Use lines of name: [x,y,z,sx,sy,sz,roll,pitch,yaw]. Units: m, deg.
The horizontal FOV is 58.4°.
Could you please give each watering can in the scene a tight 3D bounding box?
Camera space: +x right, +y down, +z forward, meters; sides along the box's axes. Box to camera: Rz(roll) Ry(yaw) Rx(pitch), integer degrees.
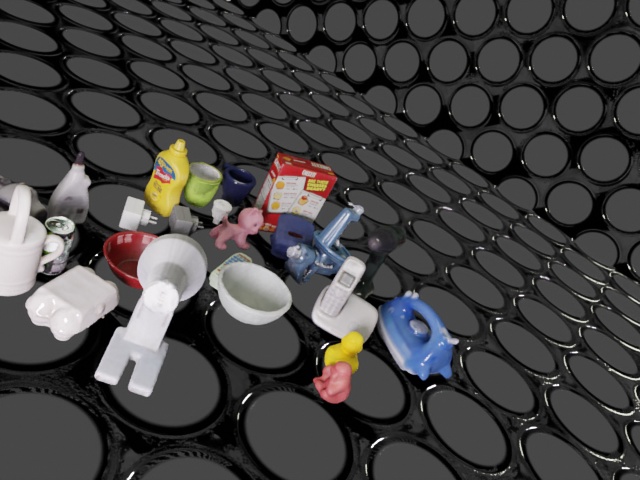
watering can: [-0.531,-0.006,0.977,0.100,0.194,0.173,44,32,26]

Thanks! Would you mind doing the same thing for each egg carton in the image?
egg carton: [-0.431,0.110,1.010,0.107,0.069,0.150,31,29,4]

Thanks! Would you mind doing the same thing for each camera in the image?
camera: [-0.615,-0.058,1.085,0.143,0.100,0.137,31,29,5]

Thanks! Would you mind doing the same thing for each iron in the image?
iron: [0.231,0.206,1.369,0.119,0.141,0.257,6,36,-36]

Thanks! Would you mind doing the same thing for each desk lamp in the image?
desk lamp: [-0.279,0.117,0.983,0.118,0.213,0.203,21,29,-13]

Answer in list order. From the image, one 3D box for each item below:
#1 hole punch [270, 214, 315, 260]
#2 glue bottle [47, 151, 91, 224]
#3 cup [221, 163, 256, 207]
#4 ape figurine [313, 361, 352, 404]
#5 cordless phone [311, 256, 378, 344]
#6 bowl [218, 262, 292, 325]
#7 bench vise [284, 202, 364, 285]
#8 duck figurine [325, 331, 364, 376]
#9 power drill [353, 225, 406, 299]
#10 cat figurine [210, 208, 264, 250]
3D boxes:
hole punch: [-0.069,-0.003,1.491,0.109,0.091,0.101,18,30,-19]
glue bottle: [-0.509,-0.109,1.184,0.078,0.173,0.037,-3,41,-44]
cup: [-0.240,-0.147,1.568,0.092,0.095,0.117,-9,46,-48]
ape figurine: [0.033,0.275,1.133,0.076,0.092,0.078,31,29,5]
cordless phone: [0.076,0.136,1.299,0.147,0.185,0.094,27,28,-2]
bowl: [-0.150,0.127,1.228,0.168,0.074,0.167,22,29,-13]
bench vise: [0.022,0.012,1.413,0.121,0.219,0.208,38,30,16]
duck figurine: [0.060,0.236,1.225,0.077,0.086,0.105,32,29,7]
power drill: [0.140,0.050,1.469,0.075,0.208,0.230,36,29,13]
cat figurine: [-0.194,-0.039,1.411,0.128,0.117,0.067,-1,40,-42]
